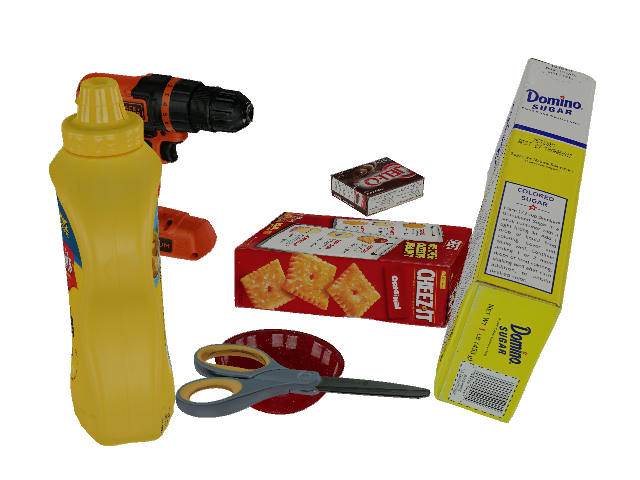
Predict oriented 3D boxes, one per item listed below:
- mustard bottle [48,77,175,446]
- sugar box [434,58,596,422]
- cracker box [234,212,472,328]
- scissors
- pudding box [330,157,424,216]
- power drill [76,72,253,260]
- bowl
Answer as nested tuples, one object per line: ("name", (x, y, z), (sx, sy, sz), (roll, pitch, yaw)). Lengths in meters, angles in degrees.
("mustard bottle", (-0.111, 0.007, 0.572), (0.058, 0.192, 0.096), (-4, 26, -12))
("sugar box", (0.103, -0.005, 0.549), (0.048, 0.176, 0.093), (19, -43, 6))
("cracker box", (0.038, 0.028, 1.094), (0.214, 0.072, 0.164), (6, 15, 15))
("scissors", (-0.027, 0.117, 0.816), (0.202, 0.016, 0.096), (11, 33, 34))
("pudding box", (0.085, -0.082, 1.600), (0.113, 0.039, 0.090), (-22, 35, -30))
("power drill", (-0.149, -0.075, 1.068), (0.185, 0.188, 0.057), (10, 31, 20))
("bowl", (-0.052, 0.170, 1.333), (0.162, 0.055, 0.162), (3, 22, -2))
